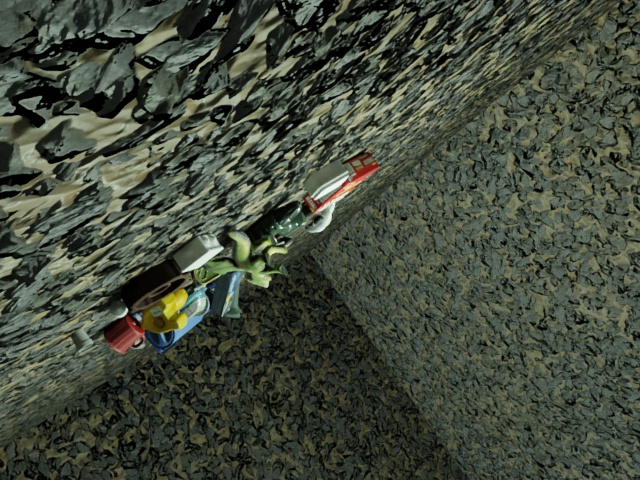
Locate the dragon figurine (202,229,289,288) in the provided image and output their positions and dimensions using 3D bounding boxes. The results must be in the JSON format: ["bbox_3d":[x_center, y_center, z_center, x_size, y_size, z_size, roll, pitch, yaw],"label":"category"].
[{"bbox_3d":[-0.237,0.063,1.511,0.241,0.124,0.404,-18,153,20],"label":"dragon figurine"}]

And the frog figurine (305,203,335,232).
[{"bbox_3d":[0.006,-0.095,1.893,0.160,0.124,0.135,-12,140,-49],"label":"frog figurine"}]
